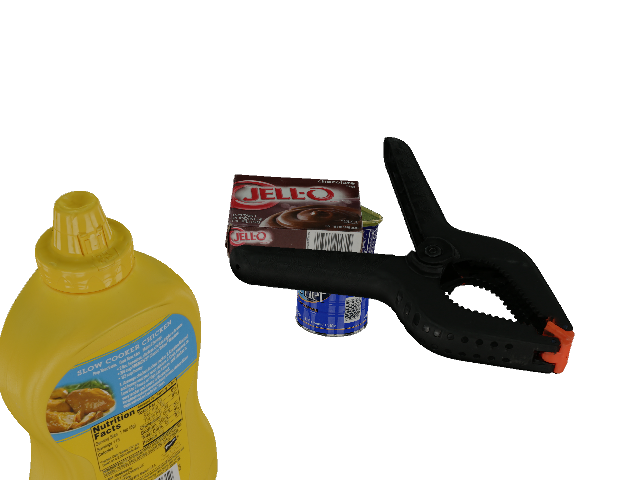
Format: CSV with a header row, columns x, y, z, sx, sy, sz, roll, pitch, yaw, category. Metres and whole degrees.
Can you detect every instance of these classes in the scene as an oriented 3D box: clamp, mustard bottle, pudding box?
x,y,z,sx,sy,sz,roll,pitch,yaw,category
0.058,0.022,0.663,0.164,0.036,0.210,-32,53,-27,clamp
-0.098,0.062,0.492,0.096,0.192,0.058,-28,44,-32,mustard bottle
-0.022,-0.019,0.908,0.113,0.039,0.090,5,32,-4,pudding box

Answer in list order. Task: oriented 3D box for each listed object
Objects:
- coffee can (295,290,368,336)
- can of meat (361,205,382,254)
x,y,z,sx,sy,sz,roll,pitch,yaw,category
0.019,0.047,1.473,0.103,0.140,0.103,2,24,-1,coffee can
0.014,0.003,1.125,0.057,0.084,0.102,-4,21,-35,can of meat
